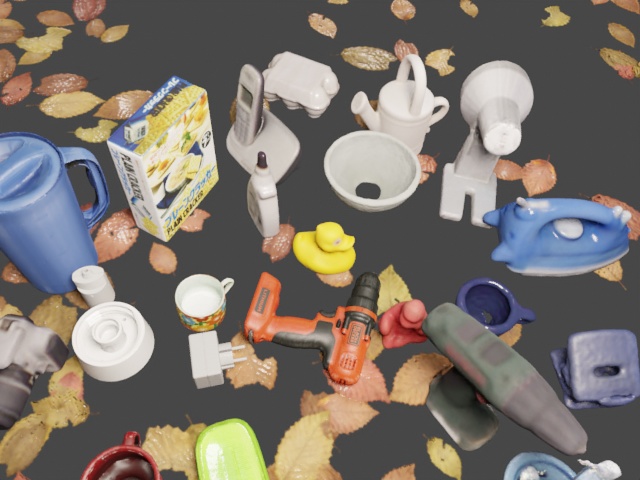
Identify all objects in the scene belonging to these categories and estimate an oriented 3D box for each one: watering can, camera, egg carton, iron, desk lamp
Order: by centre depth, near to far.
[{"bbox_3d":[-0.435,0.173,0.762,0.143,0.101,0.137,8,57,1],"label":"camera"},{"bbox_3d":[0.410,-0.022,0.935,0.258,0.141,0.118,1,57,-4],"label":"iron"},{"bbox_3d":[0.285,-0.164,0.974,0.118,0.213,0.203,11,57,3],"label":"desk lamp"},{"bbox_3d":[0.146,-0.238,1.021,0.173,0.194,0.100,-26,62,-20],"label":"watering can"},{"bbox_3d":[-0.041,-0.305,1.124,0.150,0.069,0.107,22,58,9],"label":"egg carton"}]

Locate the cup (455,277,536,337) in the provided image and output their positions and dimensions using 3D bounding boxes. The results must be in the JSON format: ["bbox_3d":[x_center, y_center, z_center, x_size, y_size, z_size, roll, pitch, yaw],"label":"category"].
[{"bbox_3d":[0.252,0.118,0.858,0.117,0.095,0.092,10,57,2],"label":"cup"}]

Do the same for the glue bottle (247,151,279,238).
[{"bbox_3d":[-0.090,-0.079,0.911,0.037,0.173,0.078,-20,61,-16],"label":"glue bottle"}]

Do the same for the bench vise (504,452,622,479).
[{"bbox_3d":[0.253,0.327,0.648,0.121,0.220,0.208,32,60,16],"label":"bench vise"}]

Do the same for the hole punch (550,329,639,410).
[{"bbox_3d":[0.407,0.188,0.828,0.108,0.091,0.101,-3,57,-6],"label":"hole punch"}]

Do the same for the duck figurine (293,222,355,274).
[{"bbox_3d":[0.008,0.003,0.918,0.104,0.086,0.077,15,57,5],"label":"duck figurine"}]

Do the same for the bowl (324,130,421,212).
[{"bbox_3d":[0.087,-0.108,1.003,0.167,0.075,0.167,2,57,-3],"label":"bowl"}]

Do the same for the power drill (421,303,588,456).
[{"bbox_3d":[0.213,0.196,0.737,0.076,0.208,0.229,-31,64,-22],"label":"power drill"}]

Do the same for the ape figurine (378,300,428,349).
[{"bbox_3d":[0.131,0.118,0.850,0.077,0.092,0.076,25,59,11],"label":"ape figurine"}]

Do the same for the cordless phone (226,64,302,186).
[{"bbox_3d":[-0.096,-0.195,0.979,0.094,0.185,0.147,-38,67,-25],"label":"cordless phone"}]
